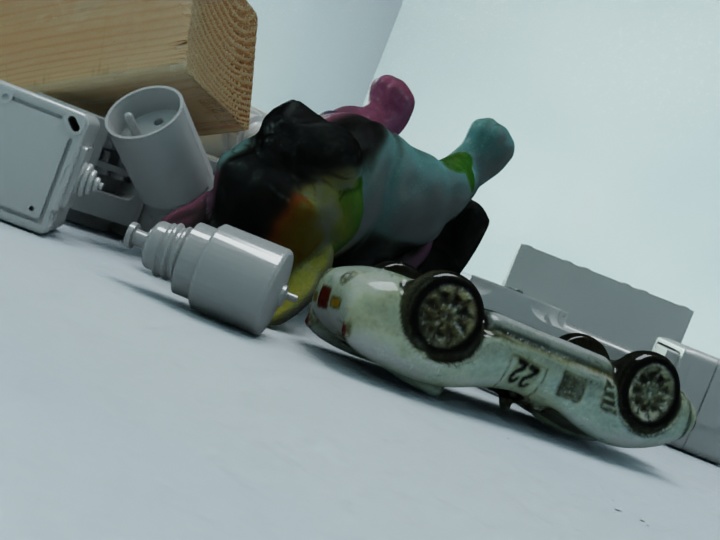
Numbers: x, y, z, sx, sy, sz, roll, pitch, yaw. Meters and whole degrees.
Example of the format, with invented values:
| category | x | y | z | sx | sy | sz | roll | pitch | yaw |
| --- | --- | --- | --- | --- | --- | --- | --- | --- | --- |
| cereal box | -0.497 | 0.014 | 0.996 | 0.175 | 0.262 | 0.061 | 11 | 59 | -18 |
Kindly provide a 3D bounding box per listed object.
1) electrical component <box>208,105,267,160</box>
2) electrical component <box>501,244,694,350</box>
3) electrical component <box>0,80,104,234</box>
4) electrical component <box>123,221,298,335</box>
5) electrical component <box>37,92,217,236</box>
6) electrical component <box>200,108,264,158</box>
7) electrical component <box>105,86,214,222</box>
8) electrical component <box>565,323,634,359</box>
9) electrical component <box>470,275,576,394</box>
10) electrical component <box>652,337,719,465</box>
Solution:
| category | x | y | z | sx | sy | sz | roll | pitch | yaw |
| --- | --- | --- | --- | --- | --- | --- | --- | --- | --- |
| electrical component | -0.099 | -0.068 | 0.805 | 0.108 | 0.108 | 0.060 | 21 | -3 | -3 |
| electrical component | 0.188 | 0.046 | 0.907 | 0.150 | 0.089 | 0.062 | 22 | 3 | 5 |
| electrical component | -0.173 | -0.059 | 0.535 | 0.096 | 0.061 | 0.061 | 21 | 3 | -9 |
| electrical component | -0.065 | -0.001 | 0.470 | 0.078 | 0.040 | 0.040 | 22 | 3 | 5 |
| electrical component | -0.128 | -0.050 | 0.671 | 0.150 | 0.061 | 0.089 | 19 | 4 | -41 |
| electrical component | -0.080 | -0.092 | 0.740 | 0.078 | 0.040 | 0.040 | 22 | 3 | 37 |
| electrical component | -0.105 | -0.056 | 0.591 | 0.043 | 0.043 | 0.081 | 24 | -32 | 33 |
| electrical component | 0.149 | 0.066 | 0.683 | 0.083 | 0.047 | 0.076 | 23 | 4 | 26 |
| electrical component | 0.079 | 0.038 | 0.614 | 0.089 | 0.055 | 0.050 | 22 | 3 | 10 |
| electrical component | 0.215 | 0.083 | 0.716 | 0.061 | 0.061 | 0.096 | 22 | 3 | 2 |
